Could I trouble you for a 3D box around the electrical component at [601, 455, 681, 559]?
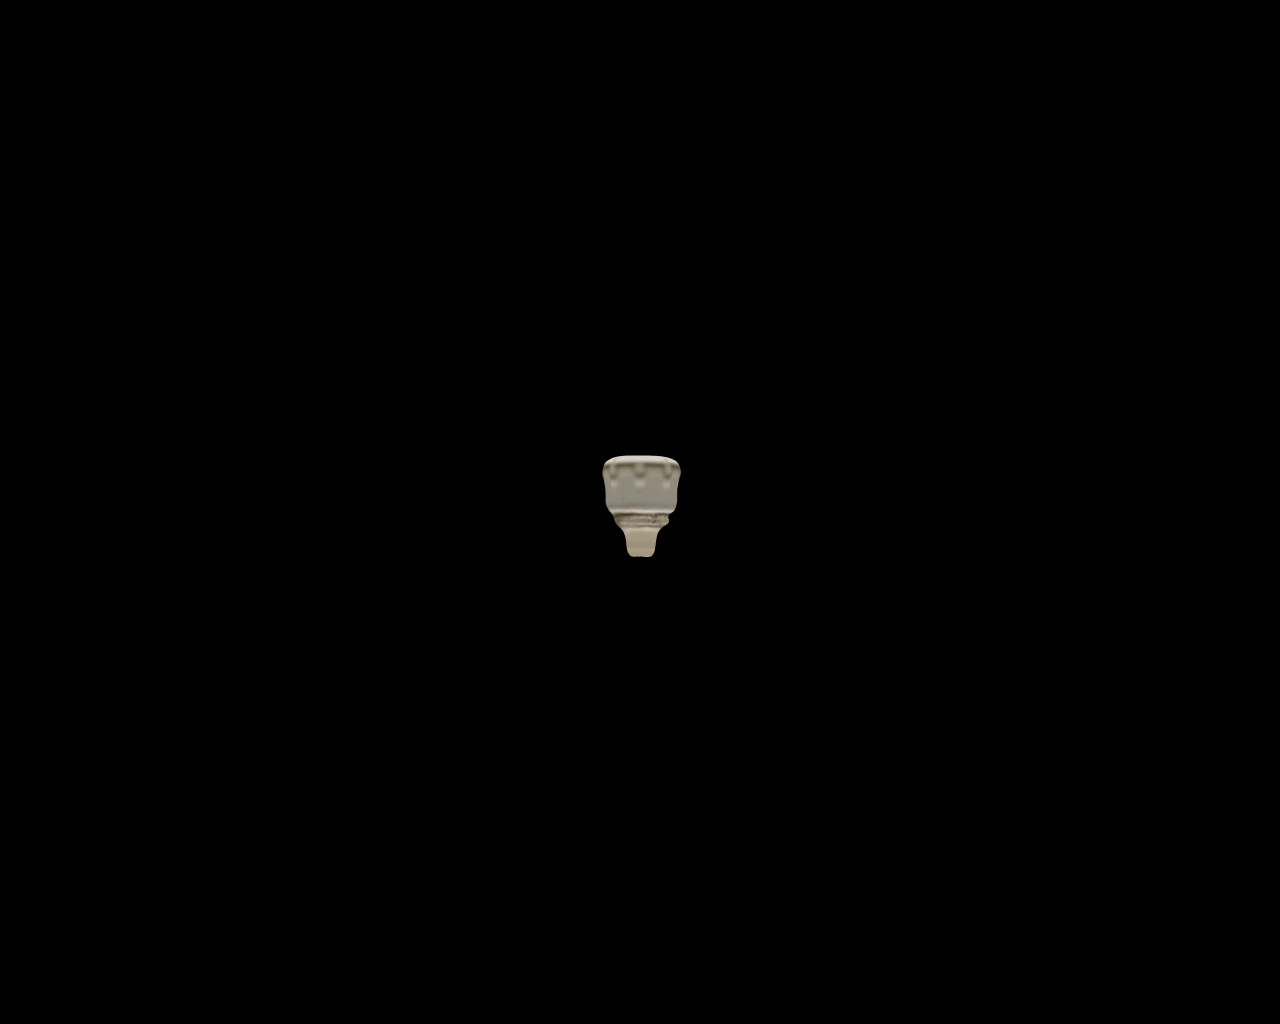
[{"bbox_3d":[0.001,-0.003,0.650,0.048,0.062,0.048,0,-3,0],"label":"electrical component"}]
